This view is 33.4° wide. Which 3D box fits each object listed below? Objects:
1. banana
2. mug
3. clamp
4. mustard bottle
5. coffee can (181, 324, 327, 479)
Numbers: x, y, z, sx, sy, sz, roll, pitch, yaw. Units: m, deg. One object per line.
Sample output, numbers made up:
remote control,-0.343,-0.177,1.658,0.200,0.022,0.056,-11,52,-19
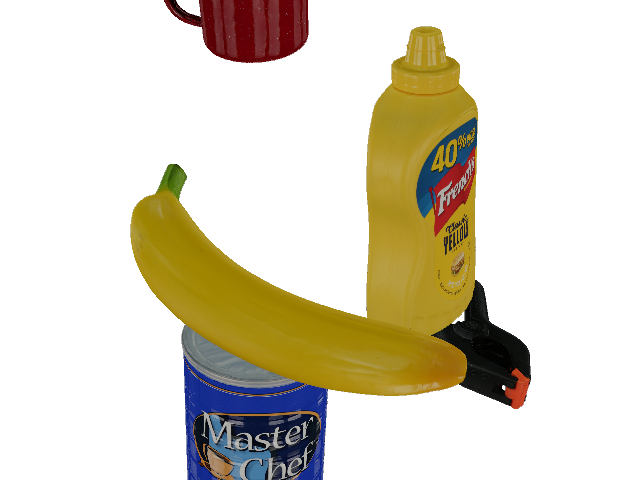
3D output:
banana,-0.027,0.025,0.502,0.198,0.069,0.037,34,-24,25
mug,-0.063,-0.186,0.801,0.117,0.081,0.093,2,36,5
clamp,0.134,0.083,0.934,0.120,0.039,0.172,-19,39,-29
mustard bottle,0.065,-0.039,0.670,0.058,0.192,0.096,16,33,32
coffee can,-0.046,0.123,0.759,0.103,0.140,0.103,2,30,-1
